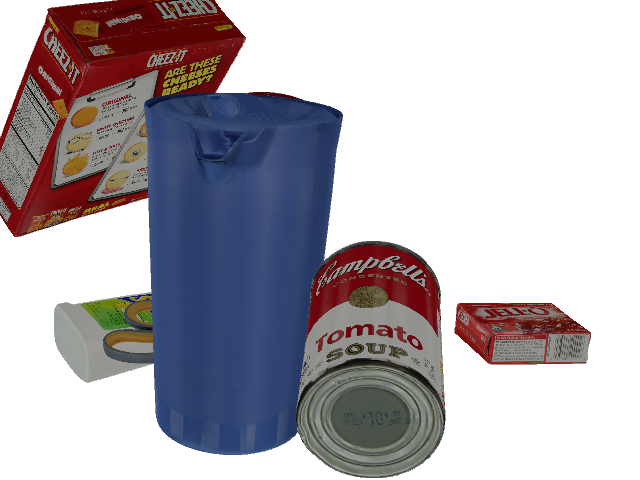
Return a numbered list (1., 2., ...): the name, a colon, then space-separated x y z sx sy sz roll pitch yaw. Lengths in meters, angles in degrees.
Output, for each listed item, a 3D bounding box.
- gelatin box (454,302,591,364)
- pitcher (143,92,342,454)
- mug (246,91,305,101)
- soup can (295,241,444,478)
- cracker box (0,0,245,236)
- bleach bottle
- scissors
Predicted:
1. gelatin box: 0.163 0.074 0.870 0.089 0.030 0.073 1 15 -14
2. pitcher: -0.056 0.017 0.757 0.148 0.243 0.145 -8 20 -36
3. mug: -0.052 -0.121 1.232 0.093 0.081 0.117 16 27 14
4. soup can: 0.025 0.055 0.510 0.068 0.068 0.102 0 31 5
5. cracker box: -0.182 -0.110 0.917 0.163 0.072 0.214 -21 -24 -44
6. bleach bottle: -0.172 0.092 1.239 0.250 0.068 0.103 -13 32 -32
7. scissors: -0.101 0.084 0.999 0.201 0.016 0.096 -2 33 -10
